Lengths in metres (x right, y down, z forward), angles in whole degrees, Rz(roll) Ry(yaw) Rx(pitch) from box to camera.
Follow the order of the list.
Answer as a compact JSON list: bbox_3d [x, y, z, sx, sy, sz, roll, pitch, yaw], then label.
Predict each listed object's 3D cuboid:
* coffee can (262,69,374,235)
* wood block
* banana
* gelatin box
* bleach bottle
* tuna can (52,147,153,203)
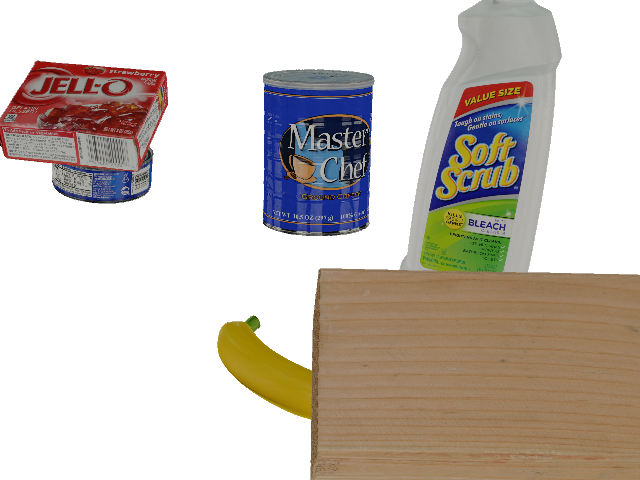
[{"bbox_3d":[-0.003,-0.085,1.000,0.103,0.140,0.103,1,15,0],"label":"coffee can"},{"bbox_3d":[0.099,0.071,0.532,0.206,0.091,0.090,1,-21,-2],"label":"wood block"},{"bbox_3d":[-0.030,0.103,0.857,0.069,0.037,0.198,-22,32,-29],"label":"banana"},{"bbox_3d":[-0.147,-0.080,0.668,0.089,0.030,0.073,6,42,6],"label":"gelatin box"},{"bbox_3d":[0.120,-0.078,0.799,0.103,0.251,0.068,10,24,15],"label":"bleach bottle"},{"bbox_3d":[-0.188,-0.062,0.920,0.086,0.034,0.086,6,24,-3],"label":"tuna can"}]
